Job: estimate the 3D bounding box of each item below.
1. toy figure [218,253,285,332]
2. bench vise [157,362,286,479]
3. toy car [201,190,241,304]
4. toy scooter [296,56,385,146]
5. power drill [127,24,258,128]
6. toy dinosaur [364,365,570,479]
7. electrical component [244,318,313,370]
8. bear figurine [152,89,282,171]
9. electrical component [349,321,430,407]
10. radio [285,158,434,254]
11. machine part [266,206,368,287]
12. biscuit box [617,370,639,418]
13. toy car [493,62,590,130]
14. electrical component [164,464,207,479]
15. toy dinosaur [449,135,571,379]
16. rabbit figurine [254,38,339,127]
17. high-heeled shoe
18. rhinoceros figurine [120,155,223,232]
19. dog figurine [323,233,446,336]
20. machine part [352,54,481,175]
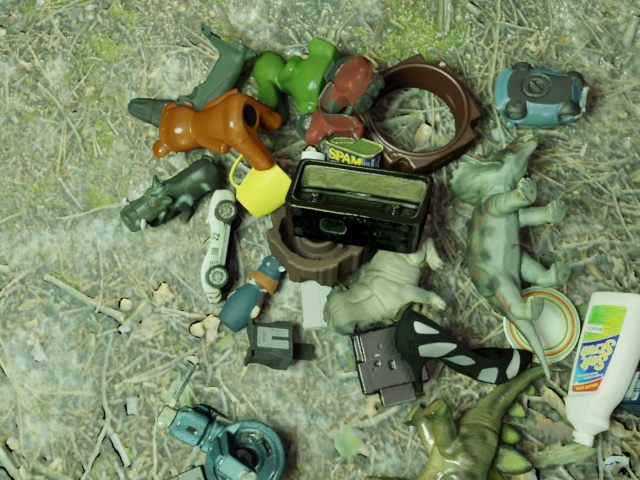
[{"bbox_3d":[-0.114,0.088,0.936,0.064,0.058,0.154,39,75,3],"label":"toy figure"},{"bbox_3d":[-0.140,0.311,0.799,0.223,0.240,0.129,42,76,-7],"label":"bench vise"},{"bbox_3d":[-0.176,0.012,0.944,0.056,0.073,0.201,6,76,-2],"label":"toy car"},{"bbox_3d":[0.050,-0.227,0.909,0.184,0.075,0.135,-53,46,-3],"label":"toy scooter"},{"bbox_3d":[-0.222,-0.284,0.991,0.232,0.086,0.207,24,93,1],"label":"power drill"},{"bbox_3d":[0.222,0.345,0.853,0.198,0.105,0.471,42,78,2],"label":"toy dinosaur"},{"bbox_3d":[-0.066,0.178,0.899,0.119,0.047,0.075,10,49,-10],"label":"electrical component"},{"bbox_3d":[-0.183,-0.183,0.928,0.196,0.131,0.120,-8,64,32],"label":"bear figurine"},{"bbox_3d":[0.118,0.208,0.905,0.115,0.058,0.134,-14,76,-1],"label":"electrical component"},{"bbox_3d":[0.061,-0.057,0.878,0.230,0.073,0.131,9,44,12],"label":"radio"},{"bbox_3d":[-0.002,-0.003,0.924,0.179,0.056,0.179,0,50,0],"label":"machine part"},{"bbox_3d":[0.524,0.236,0.820,0.063,0.202,0.059,26,76,5],"label":"biscuit box"},{"bbox_3d":[0.400,-0.253,0.989,0.162,0.102,0.109,9,73,14],"label":"toy car"},{"bbox_3d":[-0.205,0.401,0.878,0.094,0.021,0.063,-20,77,-4],"label":"electrical component"},{"bbox_3d":[0.308,0.015,0.913,0.131,0.192,0.404,2,91,-26],"label":"toy dinosaur"},{"bbox_3d":[-0.054,-0.293,1.015,0.170,0.121,0.159,22,84,24],"label":"rabbit figurine"},{"bbox_3d":[0.234,0.158,0.862,0.249,0.086,0.145,-9,101,-20],"label":"high-heeled shoe"},{"bbox_3d":[-0.258,-0.076,0.948,0.190,0.112,0.073,-34,81,-15],"label":"rhinoceros figurine"},{"bbox_3d":[0.092,0.060,0.876,0.190,0.121,0.172,-4,74,-24],"label":"dog figurine"},{"bbox_3d":[0.175,-0.225,0.994,0.201,0.087,0.201,-28,76,-6],"label":"machine part"}]
